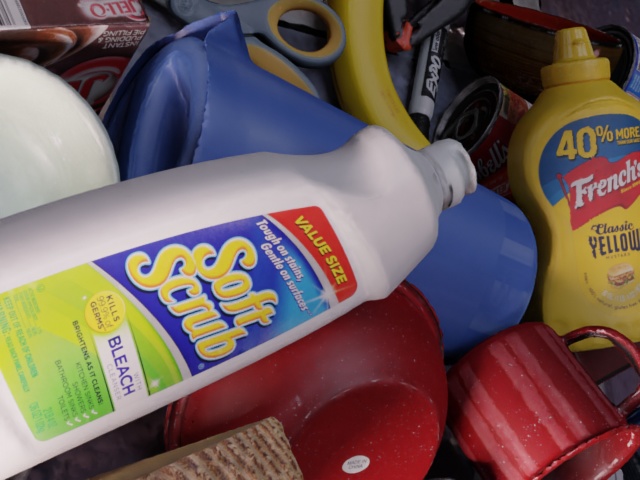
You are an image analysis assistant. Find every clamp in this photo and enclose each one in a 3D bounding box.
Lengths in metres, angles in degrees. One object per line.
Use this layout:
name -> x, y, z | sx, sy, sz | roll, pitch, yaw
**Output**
clamp -> 0.075, -0.215, 0.732 | 0.120, 0.039, 0.171 | 30, 83, -10

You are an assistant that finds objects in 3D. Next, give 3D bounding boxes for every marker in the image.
marker -> 0.074, -0.110, 0.742 | 0.020, 0.020, 0.121 | 27, 59, -24

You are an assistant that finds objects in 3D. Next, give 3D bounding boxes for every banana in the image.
banana -> 0.039, -0.120, 0.696 | 0.069, 0.037, 0.198 | -16, 87, -9

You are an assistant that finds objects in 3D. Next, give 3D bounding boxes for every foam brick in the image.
foam brick -> 0.175, 0.071, 0.722 | 0.078, 0.053, 0.051 | -18, 83, -40

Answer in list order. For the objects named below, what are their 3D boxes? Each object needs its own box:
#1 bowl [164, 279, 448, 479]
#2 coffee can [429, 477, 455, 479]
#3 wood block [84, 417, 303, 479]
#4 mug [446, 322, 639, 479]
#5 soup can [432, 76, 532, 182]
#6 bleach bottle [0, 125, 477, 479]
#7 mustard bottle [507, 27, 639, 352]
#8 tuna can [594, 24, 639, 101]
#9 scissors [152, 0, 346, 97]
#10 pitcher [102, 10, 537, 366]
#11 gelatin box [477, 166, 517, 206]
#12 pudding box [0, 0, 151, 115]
bowl -> 0.007, 0.094, 0.531 | 0.161, 0.055, 0.162 | -13, 121, -23
coffee can -> 0.060, 0.210, 0.551 | 0.102, 0.103, 0.140 | -28, 89, -39
wood block -> -0.086, 0.141, 0.408 | 0.090, 0.207, 0.090 | -20, 84, -39
mug -> 0.126, 0.093, 0.590 | 0.081, 0.117, 0.093 | 57, 12, 31
soup can -> 0.137, -0.058, 0.736 | 0.102, 0.069, 0.068 | 30, 57, -23
bleach bottle -> -0.044, 0.005, 0.453 | 0.250, 0.068, 0.102 | -24, 116, -20
mustard bottle -> 0.164, -0.033, 0.649 | 0.096, 0.058, 0.191 | -8, 93, -12
tuna can -> 0.212, -0.116, 0.801 | 0.033, 0.086, 0.086 | 26, 59, -27
scissors -> -0.064, -0.150, 0.648 | 0.201, 0.016, 0.096 | 46, 75, -11
pitcher -> -0.004, 0.001, 0.586 | 0.242, 0.149, 0.145 | 21, 46, -31
gelatin box -> 0.138, -0.010, 0.714 | 0.089, 0.073, 0.030 | 29, 58, -23
pudding box -> -0.151, -0.090, 0.527 | 0.113, 0.090, 0.039 | -10, 66, -36
